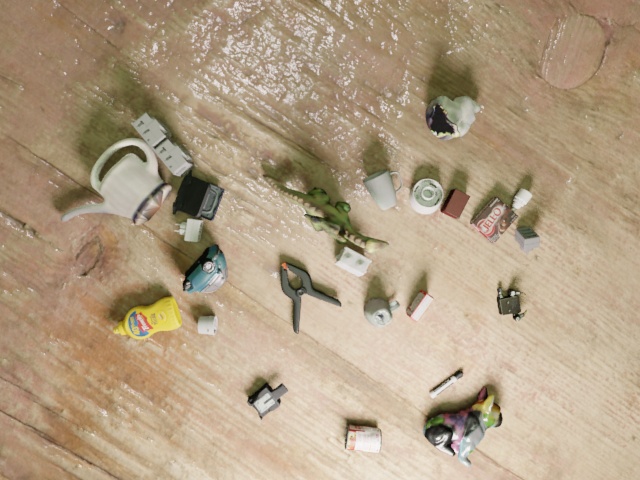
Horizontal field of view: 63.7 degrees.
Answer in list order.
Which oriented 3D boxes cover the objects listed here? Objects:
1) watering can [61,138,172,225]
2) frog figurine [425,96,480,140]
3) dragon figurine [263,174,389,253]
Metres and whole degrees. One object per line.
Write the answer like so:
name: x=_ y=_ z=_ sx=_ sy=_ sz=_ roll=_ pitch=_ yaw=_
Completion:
watering can: x=-0.581 y=-0.129 z=1.498 sx=0.224 sy=0.105 sz=0.345 roll=42 pitch=99 yaw=-1
frog figurine: x=0.396 y=-0.376 z=1.541 sx=0.138 sy=0.120 sz=0.162 roll=44 pitch=54 yaw=6
dragon figurine: x=0.004 y=-0.073 z=1.447 sx=0.410 sy=0.244 sz=0.122 roll=28 pitch=96 yaw=-4
